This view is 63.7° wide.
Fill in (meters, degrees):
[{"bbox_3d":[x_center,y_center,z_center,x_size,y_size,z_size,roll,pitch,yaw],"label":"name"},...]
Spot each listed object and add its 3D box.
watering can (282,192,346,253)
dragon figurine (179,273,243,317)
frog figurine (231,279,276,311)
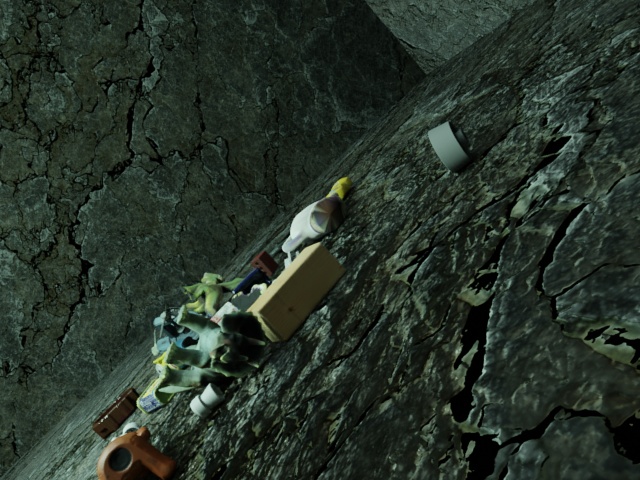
[{"bbox_3d":[0.005,-0.085,1.695,0.354,0.103,0.221,-49,12,-34],"label":"watering can"},{"bbox_3d":[-0.362,0.185,1.873,0.245,0.120,0.412,-23,20,-29],"label":"dragon figurine"},{"bbox_3d":[-0.107,0.153,1.218,0.159,0.125,0.135,6,-47,-52],"label":"frog figurine"}]
